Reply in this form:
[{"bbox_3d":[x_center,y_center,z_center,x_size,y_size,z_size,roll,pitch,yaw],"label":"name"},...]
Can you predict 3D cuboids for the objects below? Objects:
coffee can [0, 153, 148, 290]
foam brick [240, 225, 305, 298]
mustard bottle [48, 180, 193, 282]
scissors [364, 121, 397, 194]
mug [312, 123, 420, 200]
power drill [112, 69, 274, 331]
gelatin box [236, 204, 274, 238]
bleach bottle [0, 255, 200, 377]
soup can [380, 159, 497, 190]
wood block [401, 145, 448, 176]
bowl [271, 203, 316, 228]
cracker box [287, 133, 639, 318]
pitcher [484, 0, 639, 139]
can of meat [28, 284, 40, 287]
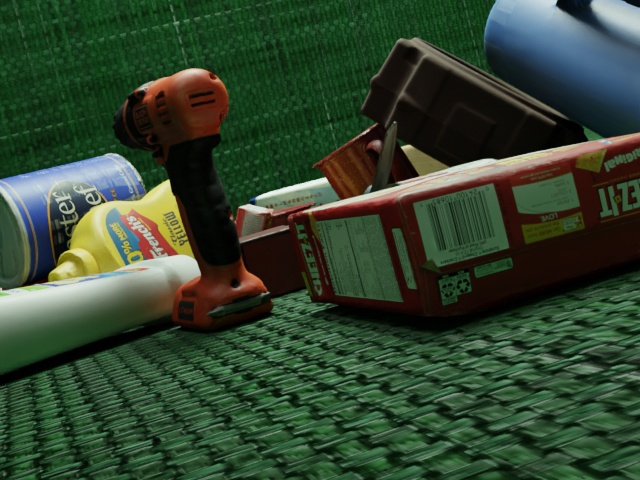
[{"bbox_3d":[-0.248,-0.020,1.021,0.140,0.103,0.103,-19,6,-41],"label":"coffee can"},{"bbox_3d":[-0.043,0.019,0.905,0.053,0.051,0.078,-17,4,-8],"label":"foam brick"},{"bbox_3d":[-0.167,0.008,0.964,0.058,0.096,0.191,-29,-2,40],"label":"mustard bottle"},{"bbox_3d":[0.027,-0.020,0.827,0.096,0.016,0.201,-29,-25,-3],"label":"scissors"},{"bbox_3d":[0.056,-0.069,1.081,0.093,0.081,0.117,-35,4,-19],"label":"mug"},{"bbox_3d":[-0.102,-0.029,0.804,0.057,0.187,0.185,-18,6,-23],"label":"power drill"},{"bbox_3d":[-0.065,0.006,0.992,0.030,0.073,0.089,12,4,0],"label":"gelatin box"},{"bbox_3d":[-0.191,0.057,0.855,0.250,0.068,0.103,-15,4,-37],"label":"bleach bottle"},{"bbox_3d":[0.099,-0.020,0.808,0.102,0.068,0.069,-17,4,-33],"label":"soup can"},{"bbox_3d":[0.151,-0.082,1.314,0.090,0.091,0.206,-17,4,-27],"label":"wood block"},{"bbox_3d":[-0.077,0.001,1.240,0.162,0.055,0.162,-15,4,1],"label":"bowl"},{"bbox_3d":[0.090,-0.007,0.642,0.164,0.072,0.214,-15,3,-16],"label":"cracker box"},{"bbox_3d":[0.253,-0.160,0.920,0.144,0.149,0.243,-2,26,-36],"label":"pitcher"},{"bbox_3d":[-0.262,0.071,0.947,0.102,0.057,0.084,-15,2,7],"label":"can of meat"}]
